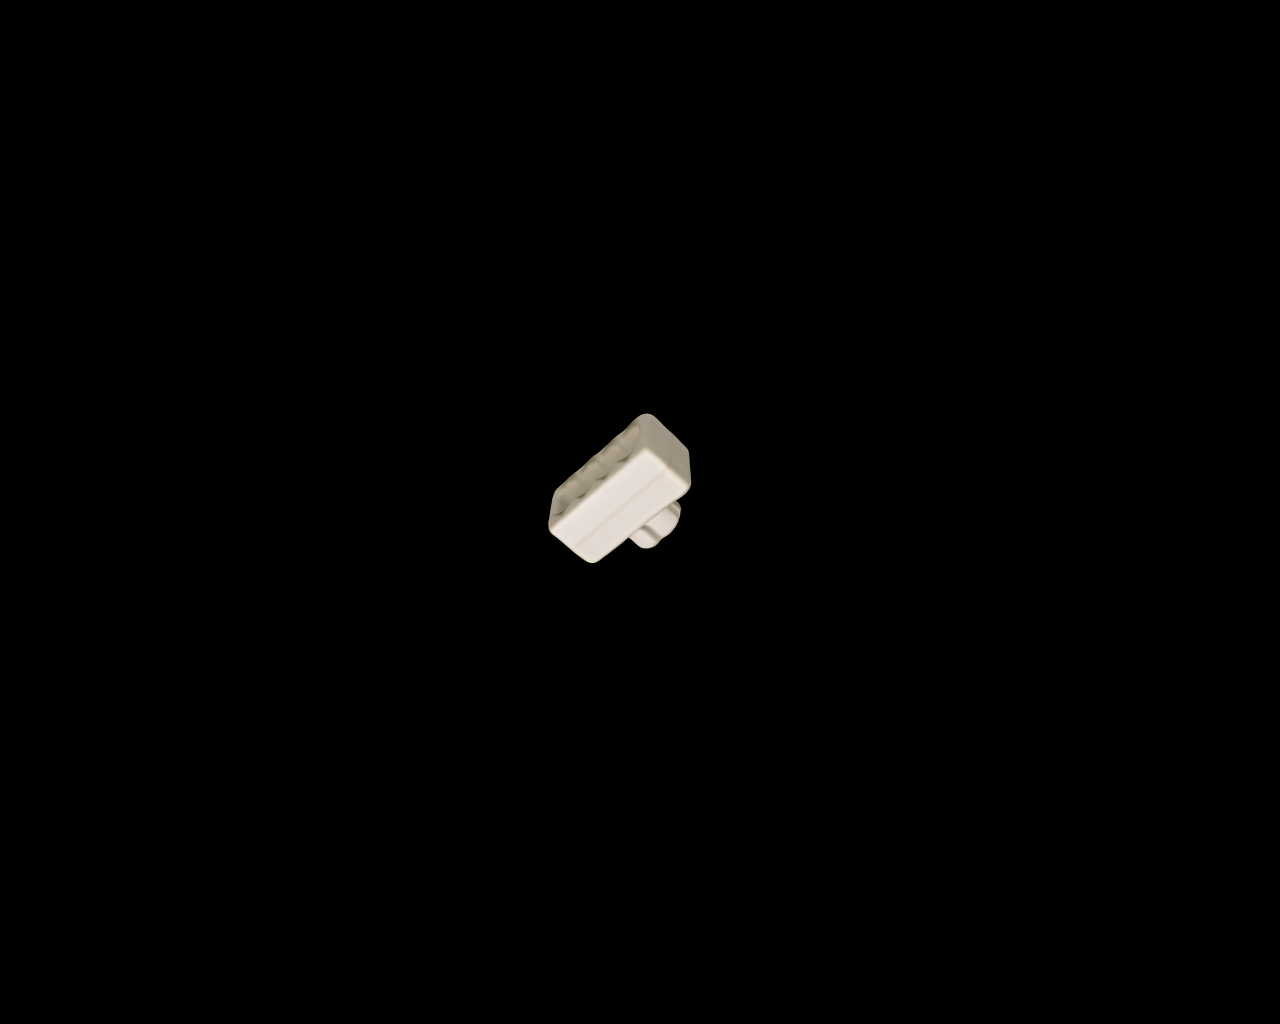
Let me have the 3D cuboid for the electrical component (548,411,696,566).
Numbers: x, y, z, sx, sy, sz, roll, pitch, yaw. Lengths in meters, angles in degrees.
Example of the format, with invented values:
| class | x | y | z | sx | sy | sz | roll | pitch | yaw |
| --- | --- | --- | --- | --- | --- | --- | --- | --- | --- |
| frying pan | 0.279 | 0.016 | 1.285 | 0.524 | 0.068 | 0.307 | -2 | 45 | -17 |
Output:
| class | x | y | z | sx | sy | sz | roll | pitch | yaw |
| --- | --- | --- | --- | --- | --- | --- | --- | --- | --- |
| electrical component | 0.001 | -0.003 | 0.650 | 0.083 | 0.075 | 0.047 | -39 | 24 | 22 |
